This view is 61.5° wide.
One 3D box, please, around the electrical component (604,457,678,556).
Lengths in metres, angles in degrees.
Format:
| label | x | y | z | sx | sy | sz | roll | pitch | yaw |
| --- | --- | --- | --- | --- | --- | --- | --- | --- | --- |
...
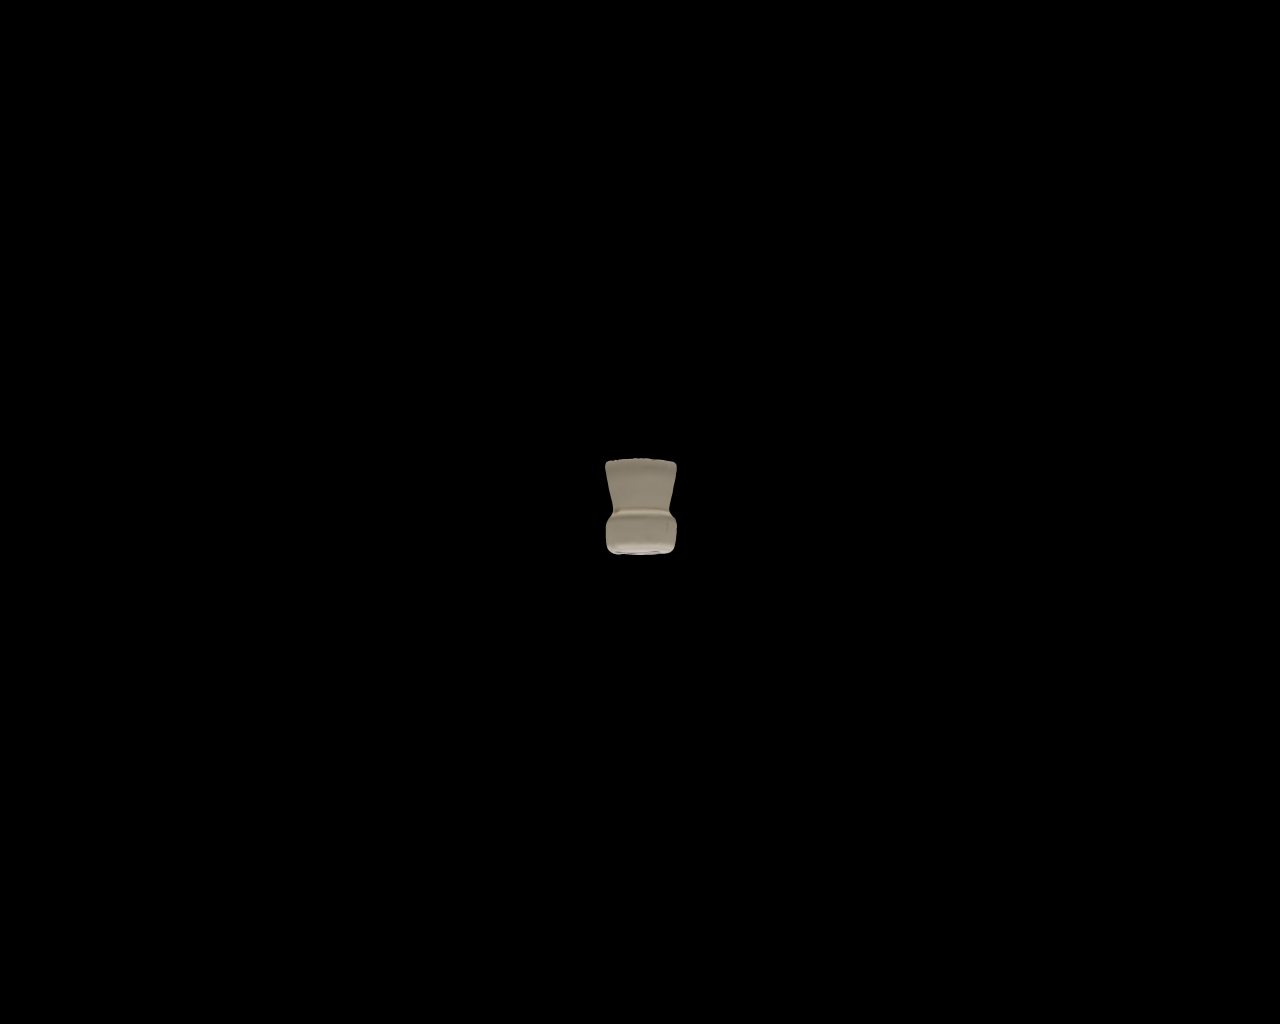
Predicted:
| label | x | y | z | sx | sy | sz | roll | pitch | yaw |
| --- | --- | --- | --- | --- | --- | --- | --- | --- | --- |
| electrical component | 0.001 | -0.003 | 0.650 | 0.045 | 0.055 | 0.045 | 0 | -7 | 0 |
